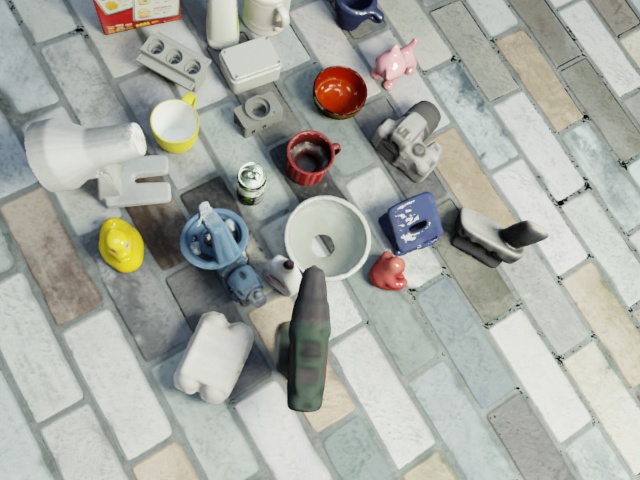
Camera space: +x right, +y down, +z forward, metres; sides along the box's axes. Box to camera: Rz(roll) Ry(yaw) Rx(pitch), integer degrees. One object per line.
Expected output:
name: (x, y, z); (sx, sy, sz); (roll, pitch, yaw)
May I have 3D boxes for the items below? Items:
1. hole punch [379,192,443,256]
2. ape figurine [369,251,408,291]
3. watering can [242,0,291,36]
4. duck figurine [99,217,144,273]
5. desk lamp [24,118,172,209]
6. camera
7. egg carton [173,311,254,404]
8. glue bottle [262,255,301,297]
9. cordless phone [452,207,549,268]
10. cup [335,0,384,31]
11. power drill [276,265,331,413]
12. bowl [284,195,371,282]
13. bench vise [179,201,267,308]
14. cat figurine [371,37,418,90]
hole punch: (0.186, -0.031, 1.130); (0.109, 0.091, 0.101); (-24, 80, -14)
ape figurine: (0.137, 0.057, 1.098); (0.076, 0.092, 0.078); (-6, 76, -11)
watering can: (-0.110, -0.514, 1.152); (0.173, 0.194, 0.101); (40, 73, 2)
duck figurine: (-0.362, 0.003, 1.030); (0.077, 0.086, 0.104); (-23, 80, -14)
desk lamp: (-0.375, -0.138, 0.998); (0.203, 0.213, 0.118); (-7, 77, -11)
camera: (0.201, -0.216, 1.176); (0.143, 0.100, 0.137); (43, 73, 3)
egg carton: (-0.186, 0.208, 1.015); (0.107, 0.069, 0.150); (23, 73, -3)
glue bottle: (-0.063, 0.057, 1.021); (0.078, 0.173, 0.037); (37, 73, 2)
cordless phone: (0.348, -0.023, 1.106); (0.147, 0.185, 0.094); (25, 73, -2)
cup: (0.081, -0.489, 1.230); (0.118, 0.095, 0.092); (36, 73, 1)
power drill: (-0.028, 0.174, 0.978); (0.076, 0.208, 0.229); (3, 75, -8)
bowl: (0.010, 0.004, 1.099); (0.167, 0.074, 0.167); (2, 75, -9)
bench vise: (-0.154, 0.013, 0.993); (0.207, 0.219, 0.121); (35, 73, 1)
cat figurine: (0.160, -0.376, 1.202); (0.067, 0.117, 0.128); (45, 73, 4)
